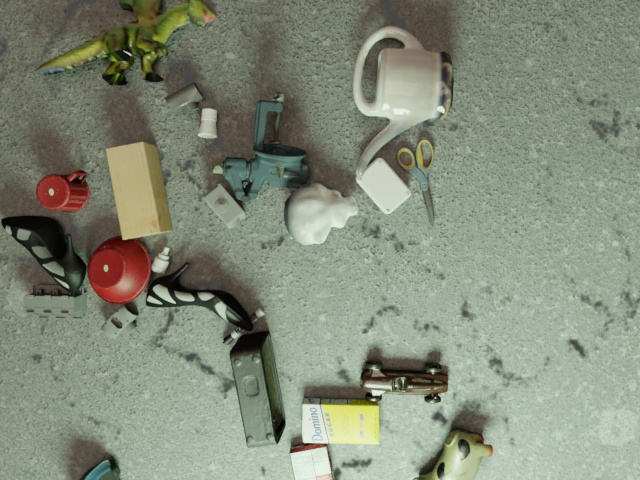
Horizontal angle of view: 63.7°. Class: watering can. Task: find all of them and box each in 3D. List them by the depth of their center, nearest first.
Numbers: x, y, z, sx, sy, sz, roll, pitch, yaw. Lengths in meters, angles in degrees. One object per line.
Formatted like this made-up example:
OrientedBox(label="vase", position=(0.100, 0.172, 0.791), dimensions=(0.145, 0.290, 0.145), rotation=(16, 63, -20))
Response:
OrientedBox(label="watering can", position=(0.182, -0.305, 1.143), dimensions=(0.224, 0.103, 0.349), rotation=(4, 84, 2))

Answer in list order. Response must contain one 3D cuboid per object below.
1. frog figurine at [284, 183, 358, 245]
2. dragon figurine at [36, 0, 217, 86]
OrientedBox(label="frog figurine", position=(0.004, -0.058, 1.153), dimensions=(0.159, 0.121, 0.139), rotation=(-1, 72, 14))
OrientedBox(label="dragon figurine", position=(-0.448, -0.497, 1.192), dimensions=(0.410, 0.120, 0.246), rotation=(-1, 74, 0))
